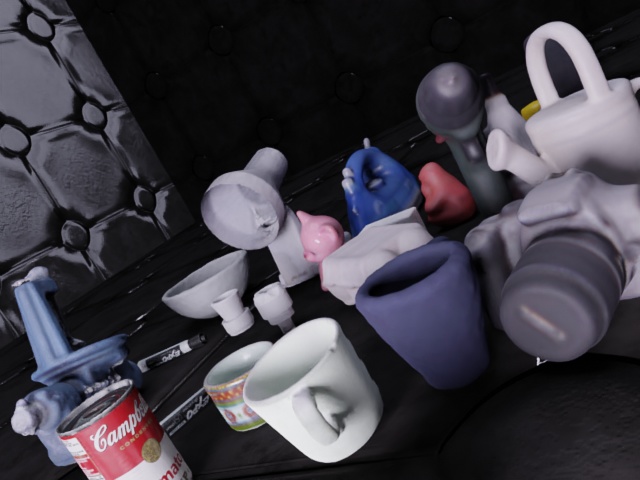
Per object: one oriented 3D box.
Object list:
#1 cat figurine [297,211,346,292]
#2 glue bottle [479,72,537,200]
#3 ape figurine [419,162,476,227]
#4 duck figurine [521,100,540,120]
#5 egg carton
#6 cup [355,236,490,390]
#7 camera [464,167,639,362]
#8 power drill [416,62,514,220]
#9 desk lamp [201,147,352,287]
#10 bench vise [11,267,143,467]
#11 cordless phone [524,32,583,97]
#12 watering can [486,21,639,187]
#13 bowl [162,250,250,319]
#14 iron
[{"bbox_3d":[0.007,0.003,0.810,0.067,0.118,0.128,-27,11,6],"label":"cat figurine"},{"bbox_3d":[0.223,-0.112,0.662,0.078,0.173,0.037,-15,18,49],"label":"glue bottle"},{"bbox_3d":[0.168,-0.065,0.793,0.078,0.092,0.076,-35,13,-30],"label":"ape figurine"},{"bbox_3d":[0.333,-0.167,0.866,0.104,0.086,0.078,-18,16,43],"label":"duck figurine"},{"bbox_3d":[0.070,0.030,0.661,0.107,0.069,0.150,-33,12,-24],"label":"egg carton"},{"bbox_3d":[0.091,0.055,0.436,0.091,0.095,0.118,-20,14,36],"label":"cup"},{"bbox_3d":[0.163,0.018,0.416,0.142,0.101,0.137,-17,16,44],"label":"camera"},{"bbox_3d":[0.164,-0.086,0.596,0.075,0.208,0.229,-26,12,12],"label":"power drill"},{"bbox_3d":[-0.069,-0.034,0.909,0.117,0.214,0.203,-22,13,30],"label":"desk lamp"},{"bbox_3d":[-0.305,0.139,0.694,0.121,0.220,0.207,-30,12,-8],"label":"bench vise"},{"bbox_3d":[0.277,-0.162,0.721,0.147,0.185,0.094,-22,13,28],"label":"cordless phone"},{"bbox_3d":[0.247,-0.113,0.552,0.173,0.194,0.100,-33,13,-23],"label":"watering can"},{"bbox_3d":[-0.185,0.089,1.002,0.167,0.075,0.167,-27,11,6],"label":"bowl"},{"bbox_3d":[0.082,-0.084,0.954,0.118,0.141,0.259,-23,13,25],"label":"iron"}]
